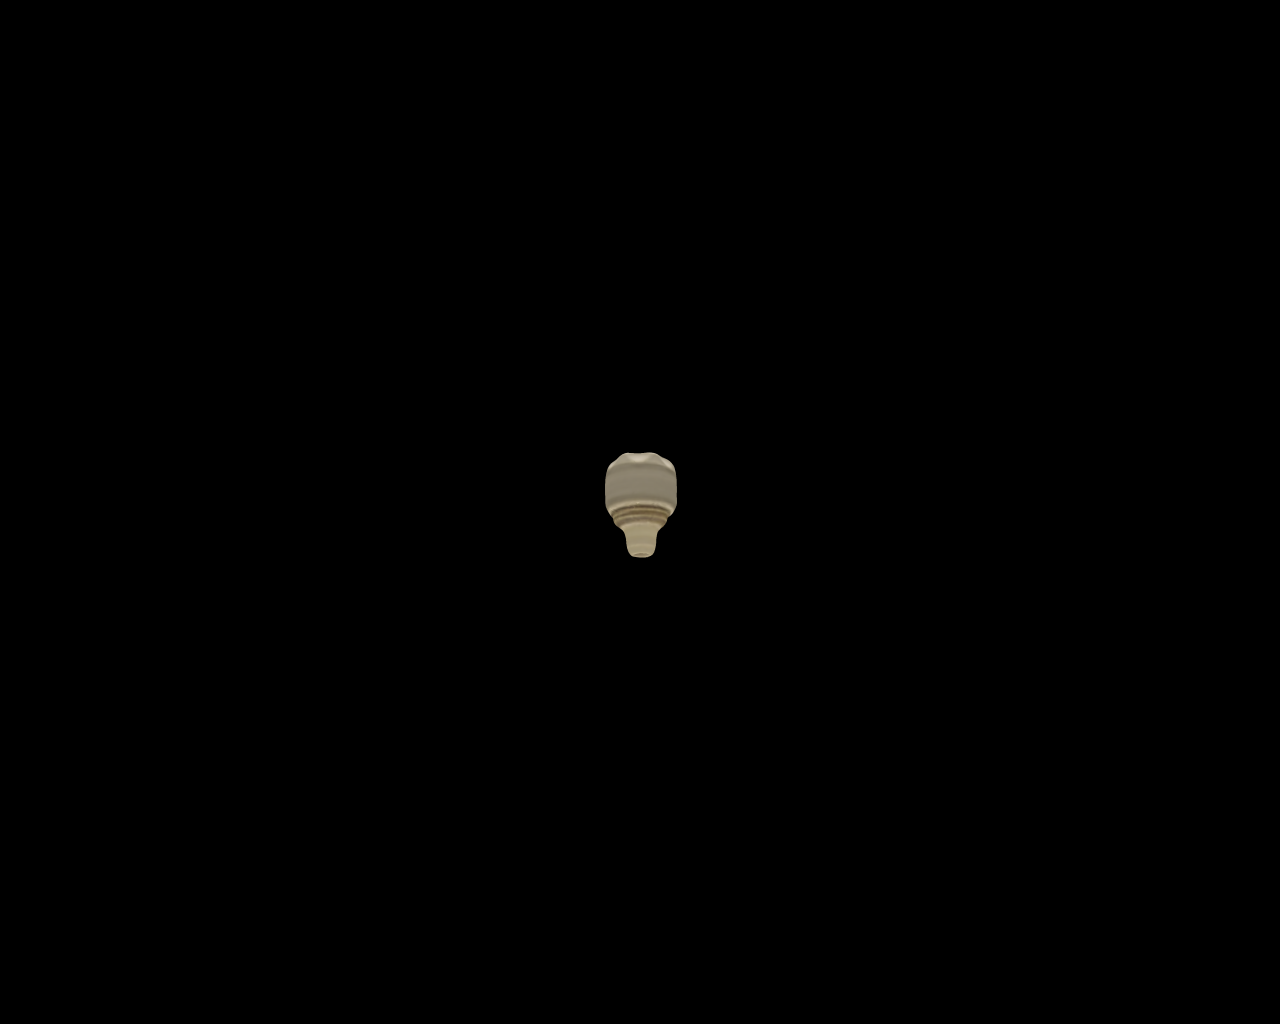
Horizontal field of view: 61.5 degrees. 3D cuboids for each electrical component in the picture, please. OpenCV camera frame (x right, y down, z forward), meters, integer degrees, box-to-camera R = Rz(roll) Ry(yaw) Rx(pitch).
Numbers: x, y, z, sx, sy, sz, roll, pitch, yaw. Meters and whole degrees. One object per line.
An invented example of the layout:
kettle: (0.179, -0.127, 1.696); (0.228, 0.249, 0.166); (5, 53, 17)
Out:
electrical component: (0.001, -0.003, 0.650); (0.043, 0.062, 0.043); (0, -17, 0)
